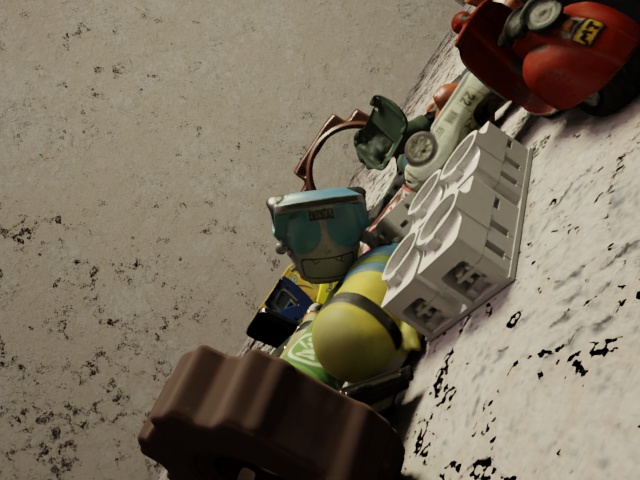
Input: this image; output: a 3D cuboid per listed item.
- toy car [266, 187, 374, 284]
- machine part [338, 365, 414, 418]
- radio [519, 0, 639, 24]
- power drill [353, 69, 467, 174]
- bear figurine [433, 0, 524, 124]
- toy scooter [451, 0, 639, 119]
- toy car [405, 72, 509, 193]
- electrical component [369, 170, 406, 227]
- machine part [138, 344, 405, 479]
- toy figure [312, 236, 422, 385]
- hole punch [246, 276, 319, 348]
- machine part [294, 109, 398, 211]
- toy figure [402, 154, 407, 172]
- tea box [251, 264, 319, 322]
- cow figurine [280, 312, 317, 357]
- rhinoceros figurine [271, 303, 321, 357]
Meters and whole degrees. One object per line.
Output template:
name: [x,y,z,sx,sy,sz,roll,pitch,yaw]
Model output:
toy car: [-0.001,-0.002,0.605,0.161,0.109,0.103,138,126,-84]
machine part: [0.018,0.148,0.435,0.084,0.039,0.138,-17,-32,-38]
radio: [0.234,-0.239,0.435,0.073,0.131,0.229,-57,4,10]
power drill: [0.158,-0.186,0.819,0.207,0.086,0.232,-24,-28,-44]
bear figurine: [0.196,-0.207,0.676,0.196,0.132,0.120,-47,29,30]
toy scooter: [0.177,-0.157,0.446,0.075,0.135,0.184,-55,5,6]
toy car: [0.160,-0.136,0.579,0.201,0.056,0.073,-57,-29,13]
electrical component: [0.122,-0.060,0.922,0.075,0.048,0.119,-52,6,47]
machine part: [-0.036,0.144,0.360,0.179,0.179,0.056,-52,9,48]
toy figure: [0.050,0.062,0.517,0.082,0.089,0.180,-61,1,42]
hole punch: [-0.056,0.139,0.960,0.142,0.116,0.092,-56,9,47]
machine part: [0.068,-0.129,1.020,0.201,0.201,0.087,-55,6,10]
toy figure: [0.149,-0.088,0.697,0.058,0.064,0.155,-17,24,-2]
tea box: [-0.050,0.126,1.047,0.169,0.098,0.068,-52,-12,31]
cow figurine: [-0.035,0.185,0.646,0.195,0.085,0.127,-56,-2,-2]
rhinoceros figurine: [-0.025,0.166,0.779,0.112,0.073,0.190,-45,-6,-44]
